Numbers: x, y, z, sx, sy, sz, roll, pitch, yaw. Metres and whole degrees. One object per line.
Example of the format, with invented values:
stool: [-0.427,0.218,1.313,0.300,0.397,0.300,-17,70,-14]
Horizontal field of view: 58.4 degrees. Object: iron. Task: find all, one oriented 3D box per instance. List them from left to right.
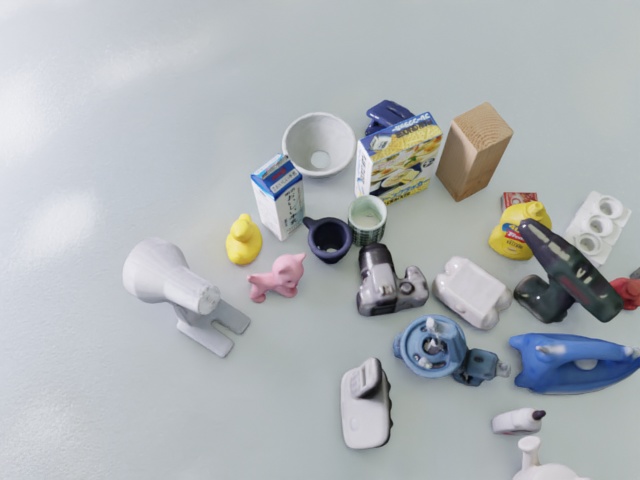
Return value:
iron: [0.493,0.215,1.056,0.258,0.141,0.118,-1,65,1]

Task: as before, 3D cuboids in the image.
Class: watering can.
watering can: [0.380,0.414,0.939,0.101,0.194,0.172,-43,71,-16]

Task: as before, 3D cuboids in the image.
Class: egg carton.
egg carton: [0.304,0.106,1.149,0.150,0.069,0.107,36,71,16]

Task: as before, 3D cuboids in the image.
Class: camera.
camera: [0.136,0.071,1.150,0.143,0.101,0.136,-9,66,-3]

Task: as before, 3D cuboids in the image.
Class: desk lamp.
desk lamp: [-0.247,0.105,1.079,0.203,0.213,0.118,29,69,13]

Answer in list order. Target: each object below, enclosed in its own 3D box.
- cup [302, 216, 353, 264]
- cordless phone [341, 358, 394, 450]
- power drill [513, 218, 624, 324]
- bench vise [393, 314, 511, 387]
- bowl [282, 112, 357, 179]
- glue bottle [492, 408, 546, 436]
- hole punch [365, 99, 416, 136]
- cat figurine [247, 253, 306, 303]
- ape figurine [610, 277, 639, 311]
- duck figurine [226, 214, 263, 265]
cup: [0.011,0.004,1.186,0.117,0.095,0.092,36,71,16]
cordless phone: [0.085,0.286,1.007,0.094,0.185,0.147,-5,65,-1]
power drill: [0.445,0.076,1.084,0.229,0.208,0.076,41,73,18]
bench vise: [0.243,0.186,1.031,0.207,0.220,0.121,0,65,1]
bowl: [0.000,-0.200,1.290,0.167,0.075,0.167,0,66,1]
glue bottle: [0.357,0.314,0.997,0.078,0.173,0.037,-2,65,0]
hole punch: [0.165,-0.275,1.312,0.108,0.091,0.101,34,71,15]
cat figurine: [-0.085,0.070,1.145,0.128,0.118,0.067,-11,66,-4]
ape figurine: [0.604,0.103,1.132,0.077,0.092,0.076,37,71,16]
duck figurine: [-0.162,-0.005,1.198,0.077,0.086,0.104,9,66,5]
